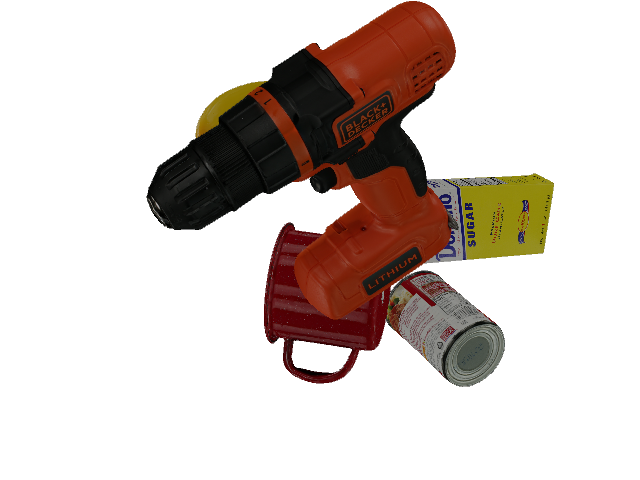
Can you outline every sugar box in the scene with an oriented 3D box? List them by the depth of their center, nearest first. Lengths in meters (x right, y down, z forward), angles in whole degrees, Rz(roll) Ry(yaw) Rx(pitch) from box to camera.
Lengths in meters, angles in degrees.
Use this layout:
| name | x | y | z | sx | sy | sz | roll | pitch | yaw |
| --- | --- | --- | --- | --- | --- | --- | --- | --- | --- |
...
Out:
| name | x | y | z | sx | sy | sz | roll | pitch | yaw |
| --- | --- | --- | --- | --- | --- | --- | --- | --- | --- |
| sugar box | 0.186 | -0.026 | 1.255 | 0.176 | 0.093 | 0.048 | -6 | 21 | -26 |

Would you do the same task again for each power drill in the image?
| name | x | y | z | sx | sy | sz | roll | pitch | yaw |
| --- | --- | --- | --- | --- | --- | --- | --- | --- | --- |
| power drill | 0.004 | -0.029 | 0.616 | 0.184 | 0.057 | 0.187 | -33 | -32 | -7 |

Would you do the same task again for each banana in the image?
| name | x | y | z | sx | sy | sz | roll | pitch | yaw |
| --- | --- | --- | --- | --- | --- | --- | --- | --- | --- |
| banana | -0.062 | -0.123 | 1.030 | 0.070 | 0.037 | 0.197 | 42 | 35 | 23 |

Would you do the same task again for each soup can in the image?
| name | x | y | z | sx | sy | sz | roll | pitch | yaw |
| --- | --- | --- | --- | --- | --- | --- | --- | --- | --- |
| soup can | 0.114 | 0.080 | 0.983 | 0.068 | 0.068 | 0.102 | 0 | 25 | -31 |

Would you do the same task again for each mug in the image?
| name | x | y | z | sx | sy | sz | roll | pitch | yaw |
| --- | --- | --- | --- | --- | --- | --- | --- | --- | --- |
| mug | 0.006 | 0.049 | 0.801 | 0.081 | 0.117 | 0.093 | 8 | -13 | 10 |
